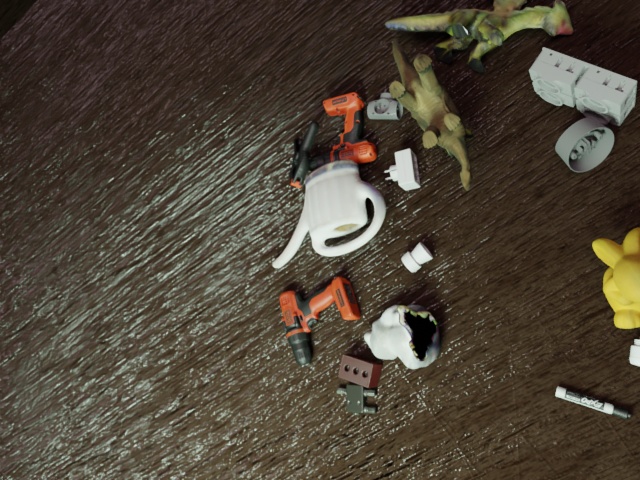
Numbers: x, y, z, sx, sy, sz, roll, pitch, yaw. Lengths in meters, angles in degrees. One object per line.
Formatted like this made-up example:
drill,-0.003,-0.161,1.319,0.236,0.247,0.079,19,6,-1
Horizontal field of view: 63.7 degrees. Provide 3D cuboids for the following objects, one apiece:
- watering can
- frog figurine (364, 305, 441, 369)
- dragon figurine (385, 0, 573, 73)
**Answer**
watering can,0.004,-0.063,1.248,0.344,0.103,0.228,-20,67,33
frog figurine,0.174,0.209,1.090,0.138,0.124,0.156,56,146,9
dragon figurine,0.374,-0.530,1.194,0.415,0.120,0.245,33,76,30
